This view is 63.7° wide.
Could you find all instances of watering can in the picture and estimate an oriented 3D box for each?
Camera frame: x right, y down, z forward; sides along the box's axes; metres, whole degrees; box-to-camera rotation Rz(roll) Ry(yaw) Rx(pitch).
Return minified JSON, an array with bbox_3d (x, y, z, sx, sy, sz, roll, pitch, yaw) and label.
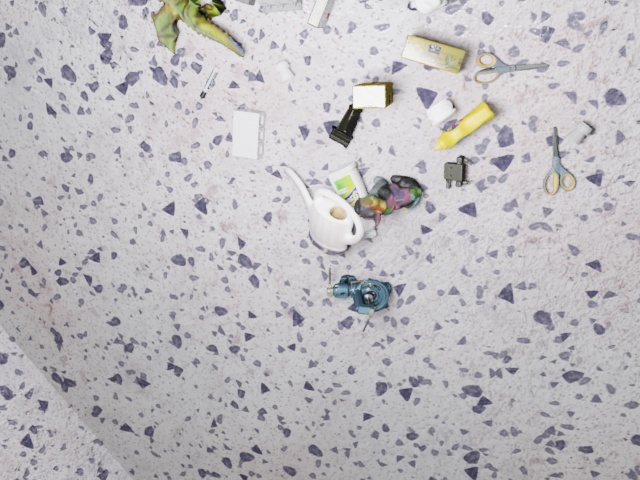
[{"bbox_3d":[0.005,-0.085,1.688,0.351,0.105,0.219,37,140,27],"label":"watering can"}]

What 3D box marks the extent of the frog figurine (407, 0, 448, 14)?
[{"bbox_3d":[0.288,-0.675,1.393,0.138,0.162,0.121,18,112,9],"label":"frog figurine"}]

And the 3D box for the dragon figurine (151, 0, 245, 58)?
[{"bbox_3d":[-0.427,-0.693,1.639,0.239,0.124,0.409,-30,97,40],"label":"dragon figurine"}]
